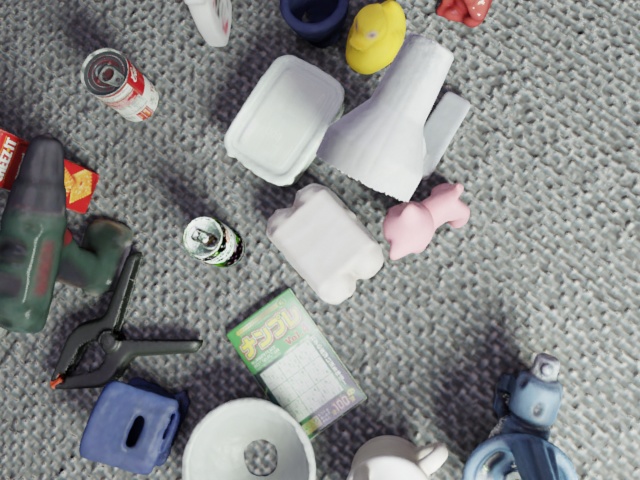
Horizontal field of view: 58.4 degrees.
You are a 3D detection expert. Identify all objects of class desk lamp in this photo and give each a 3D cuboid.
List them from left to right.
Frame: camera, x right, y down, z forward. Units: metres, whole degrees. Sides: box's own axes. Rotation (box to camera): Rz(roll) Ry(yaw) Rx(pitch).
[{"bbox_3d":[0.095,-0.137,0.684,0.117,0.213,0.203,30,87,11],"label":"desk lamp"}]

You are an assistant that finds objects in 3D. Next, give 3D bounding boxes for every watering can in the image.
[{"bbox_3d":[0.072,0.292,0.634,0.100,0.194,0.173,27,86,11],"label":"watering can"}]

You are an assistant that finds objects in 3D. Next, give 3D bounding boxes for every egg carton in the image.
[{"bbox_3d":[0.007,0.003,0.749,0.107,0.069,0.150,-43,78,0],"label":"egg carton"}]

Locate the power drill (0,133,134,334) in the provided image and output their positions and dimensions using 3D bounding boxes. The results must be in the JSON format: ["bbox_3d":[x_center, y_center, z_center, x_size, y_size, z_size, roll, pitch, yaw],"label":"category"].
[{"bbox_3d":[-0.323,0.002,0.724,0.075,0.208,0.230,12,83,10],"label":"power drill"}]

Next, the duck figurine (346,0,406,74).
[{"bbox_3d":[0.074,-0.287,0.774,0.077,0.086,0.104,35,88,11],"label":"duck figurine"}]

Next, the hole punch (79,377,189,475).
[{"bbox_3d":[-0.236,0.238,0.737,0.101,0.091,0.109,20,85,10],"label":"hole punch"}]

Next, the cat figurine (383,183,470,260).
[{"bbox_3d":[0.128,-0.028,0.712,0.128,0.118,0.067,-36,78,2],"label":"cat figurine"}]

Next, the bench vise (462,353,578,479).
[{"bbox_3d":[0.213,0.228,0.611,0.121,0.220,0.207,-3,81,8],"label":"bench vise"}]

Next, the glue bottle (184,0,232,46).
[{"bbox_3d":[-0.160,-0.334,0.769,0.037,0.173,0.078,-1,81,8],"label":"glue bottle"}]

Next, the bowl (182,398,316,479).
[{"bbox_3d":[-0.082,0.280,0.718,0.167,0.075,0.167,-1,81,8],"label":"bowl"}]

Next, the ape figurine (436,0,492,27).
[{"bbox_3d":[0.198,-0.330,0.761,0.076,0.092,0.078,-23,79,4],"label":"ape figurine"}]

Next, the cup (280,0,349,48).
[{"bbox_3d":[-0.008,-0.318,0.786,0.091,0.095,0.117,-27,79,3],"label":"cup"}]
